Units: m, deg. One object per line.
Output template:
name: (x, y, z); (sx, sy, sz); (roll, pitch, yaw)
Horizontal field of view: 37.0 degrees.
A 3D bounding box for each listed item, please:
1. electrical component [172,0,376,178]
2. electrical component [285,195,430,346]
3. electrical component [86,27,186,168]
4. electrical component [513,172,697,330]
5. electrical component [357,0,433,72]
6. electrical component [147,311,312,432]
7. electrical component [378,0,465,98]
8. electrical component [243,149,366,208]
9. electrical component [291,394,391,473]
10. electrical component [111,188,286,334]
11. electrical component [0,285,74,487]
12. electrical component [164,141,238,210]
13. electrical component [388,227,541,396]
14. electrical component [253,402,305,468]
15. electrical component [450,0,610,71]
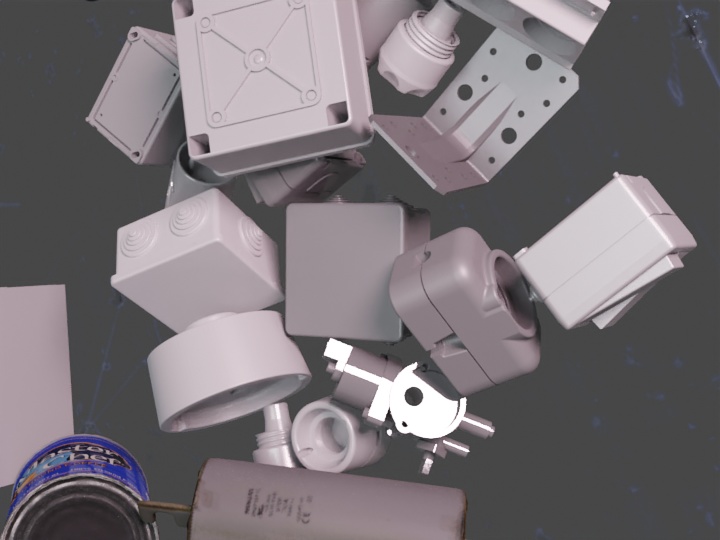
electrical component: (-0.053, -0.123, 0.669); (0.109, 0.056, 0.108); (-11, 80, 15)
electrical component: (0.000, 0.000, 0.716); (0.100, 0.048, 0.099); (2, 93, 29)
electrical component: (-0.141, -0.129, 0.782); (0.062, 0.061, 0.096); (39, 109, 22)
electrical component: (0.141, -0.004, 0.631); (0.096, 0.062, 0.061); (-41, 73, 24)
electrical component: (0.004, -0.161, 0.711); (0.081, 0.043, 0.043); (-41, 73, 24)
electrical component: (-0.094, 0.064, 0.740); (0.108, 0.108, 0.060); (-29, 72, 27)
electrical component: (0.042, -0.143, 0.678); (0.043, 0.043, 0.062); (51, 126, 18)
electrical component: (-0.054, -0.092, 0.735); (0.061, 0.062, 0.096); (-38, 74, 25)
electrical component: (-0.014, 0.110, 0.729); (0.055, 0.047, 0.055); (1, 92, 29)
electrical component: (-0.111, -0.004, 0.746); (0.100, 0.099, 0.048); (-21, 53, 19)
electrical component: (-0.284, 0.089, 0.852); (0.062, 0.089, 0.150); (-3, 90, 29)
electrical component: (-0.113, -0.067, 0.771); (0.077, 0.044, 0.079); (115, 162, -51)
electrical component: (0.069, 0.024, 0.656); (0.059, 0.053, 0.095); (-25, 118, 27)
electrical component: (-0.055, 0.125, 0.755); (0.048, 0.048, 0.062); (-17, 77, 28)
electrical component: (0.091, -0.180, 0.631); (0.121, 0.078, 0.063); (32, 83, 5)
